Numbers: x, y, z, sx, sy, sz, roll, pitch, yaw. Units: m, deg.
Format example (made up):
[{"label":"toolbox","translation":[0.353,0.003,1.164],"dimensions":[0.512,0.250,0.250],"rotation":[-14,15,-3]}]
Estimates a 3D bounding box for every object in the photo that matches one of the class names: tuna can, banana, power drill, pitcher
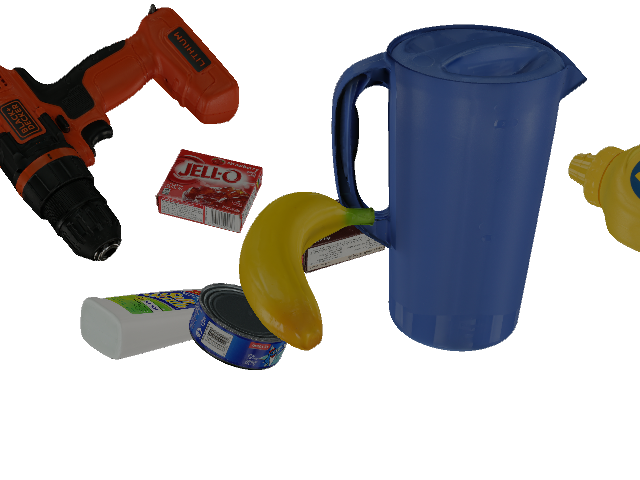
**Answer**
[{"label":"tuna can","translation":[-0.068,0.073,0.910],"dimensions":[0.086,0.034,0.086],"rotation":[20,21,-9]},{"label":"banana","translation":[-0.015,0.007,0.649],"dimensions":[0.070,0.037,0.197],"rotation":[4,24,11]},{"label":"power drill","translation":[-0.157,-0.090,0.818],"dimensions":[0.187,0.184,0.057],"rotation":[-32,-16,-28]},{"label":"pitcher","translation":[0.102,-0.039,0.837],"dimensions":[0.149,0.243,0.144],"rotation":[23,35,34]}]

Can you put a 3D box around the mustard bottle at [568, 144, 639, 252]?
[{"label":"mustard bottle","translation":[0.237,-0.018,0.661],"dimensions":[0.096,0.058,0.192],"rotation":[-29,38,-32]}]

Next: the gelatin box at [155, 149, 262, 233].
[{"label":"gelatin box","translation":[-0.111,-0.051,1.071],"dimensions":[0.089,0.030,0.073],"rotation":[14,47,7]}]

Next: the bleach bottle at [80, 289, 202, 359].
[{"label":"bleach bottle","translation":[-0.198,0.102,1.478],"dimensions":[0.250,0.068,0.103],"rotation":[-10,25,-43]}]

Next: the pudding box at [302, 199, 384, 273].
[{"label":"pudding box","translation":[0.006,-0.007,1.247],"dimensions":[0.113,0.039,0.090],"rotation":[-18,31,-28]}]
